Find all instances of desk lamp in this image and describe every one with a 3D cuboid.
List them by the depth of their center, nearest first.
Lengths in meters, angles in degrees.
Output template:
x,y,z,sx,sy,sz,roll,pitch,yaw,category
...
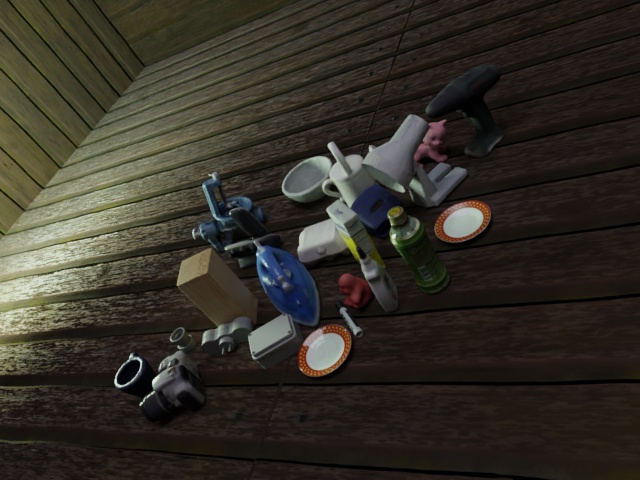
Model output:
x,y,z,sx,sy,sz,roll,pitch,yaw,category
0.221,-0.178,1.369,0.203,0.214,0.117,-45,37,-13,desk lamp

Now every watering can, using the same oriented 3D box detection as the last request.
x,y,z,sx,sy,sz,roll,pitch,yaw,category
0.082,-0.184,1.505,0.173,0.195,0.100,-43,36,-10,watering can

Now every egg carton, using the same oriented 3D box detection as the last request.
x,y,z,sx,sy,sz,roll,pitch,yaw,category
0.013,0.005,1.452,0.150,0.070,0.107,-19,39,21,egg carton

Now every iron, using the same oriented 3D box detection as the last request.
x,y,z,sx,sy,sz,roll,pitch,yaw,category
-0.086,0.096,1.367,0.118,0.142,0.257,-38,36,-3,iron

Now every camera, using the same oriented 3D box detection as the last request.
x,y,z,sx,sy,sz,roll,pitch,yaw,category
-0.355,0.346,1.333,0.137,0.101,0.142,-35,36,0,camera

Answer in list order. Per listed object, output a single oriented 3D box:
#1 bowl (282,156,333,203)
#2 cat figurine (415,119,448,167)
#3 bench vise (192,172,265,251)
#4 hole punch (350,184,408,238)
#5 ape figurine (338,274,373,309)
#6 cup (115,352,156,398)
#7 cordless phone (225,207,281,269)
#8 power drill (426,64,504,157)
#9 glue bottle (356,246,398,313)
x,y,z,sx,sy,sz,roll,pitch,yaw,category
-0.023,-0.163,1.669,0.167,0.075,0.167,-22,38,18,bowl
0.281,-0.258,1.495,0.127,0.118,0.067,-19,39,22,cat figurine
-0.290,-0.079,1.662,0.207,0.220,0.121,-43,36,-10,bench vise
0.146,-0.074,1.417,0.109,0.091,0.100,-46,37,-15,hole punch
0.072,0.108,1.269,0.076,0.092,0.077,-27,37,11,ape figurine
-0.440,0.340,1.414,0.091,0.095,0.117,-30,36,7,cup
-0.208,-0.017,1.556,0.147,0.186,0.094,-16,40,24,cordless phone
0.370,-0.311,1.405,0.230,0.209,0.075,-47,37,-16,power drill
0.116,0.074,1.202,0.037,0.174,0.078,-23,37,16,glue bottle
